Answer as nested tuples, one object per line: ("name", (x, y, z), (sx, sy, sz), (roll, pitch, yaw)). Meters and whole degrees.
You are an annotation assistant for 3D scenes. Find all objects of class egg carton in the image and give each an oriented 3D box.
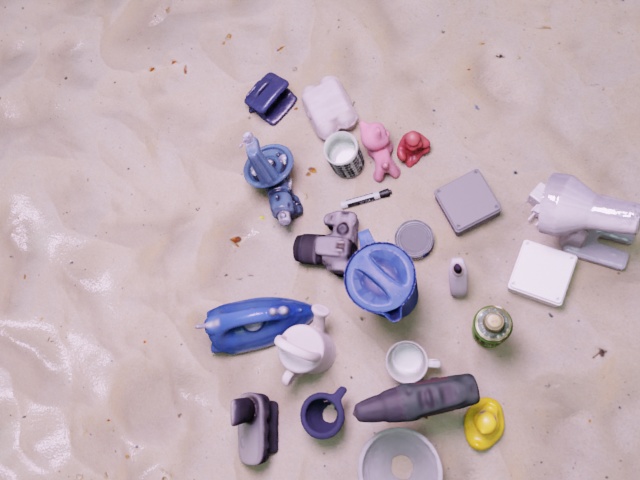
("egg carton", (0.020, -0.315, 1.365), (0.107, 0.069, 0.150), (-28, 72, 6))

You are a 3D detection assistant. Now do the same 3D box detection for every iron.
("iron", (-0.138, 0.172, 1.247), (0.258, 0.142, 0.118), (-15, 74, 10))

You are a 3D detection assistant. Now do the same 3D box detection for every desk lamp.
("desk lamp", (0.520, -0.038, 1.105), (0.202, 0.214, 0.118), (18, 81, 17))

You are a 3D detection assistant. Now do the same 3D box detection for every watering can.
("watering can", (-0.034, 0.218, 1.183), (0.100, 0.194, 0.173), (3, 77, 14))

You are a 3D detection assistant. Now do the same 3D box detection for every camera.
("camera", (0.012, 0.005, 1.273), (0.136, 0.101, 0.143), (4, 78, 14))

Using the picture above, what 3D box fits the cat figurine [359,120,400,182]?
("cat figurine", (0.132, -0.208, 1.288), (0.067, 0.118, 0.128), (-18, 73, 9))

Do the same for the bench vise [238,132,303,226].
("bench vise", (-0.101, -0.145, 1.273), (0.121, 0.220, 0.207), (-37, 71, 3))

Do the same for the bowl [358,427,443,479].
("bowl", (0.162, 0.458, 1.142), (0.167, 0.075, 0.167), (-3, 76, 13))

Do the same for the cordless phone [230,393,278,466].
("cordless phone", (-0.153, 0.389, 1.174), (0.094, 0.185, 0.147), (-8, 75, 11))

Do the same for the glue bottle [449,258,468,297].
("glue bottle", (0.278, 0.068, 1.157), (0.037, 0.173, 0.078), (-5, 75, 12))

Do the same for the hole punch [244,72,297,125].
("hole punch", (-0.129, -0.352, 1.398), (0.101, 0.091, 0.109), (40, 88, 19))

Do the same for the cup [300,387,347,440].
("cup", (0.021, 0.352, 1.190), (0.091, 0.095, 0.118), (37, 87, 19))

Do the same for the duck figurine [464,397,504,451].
("duck figurine", (0.322, 0.362, 1.122), (0.077, 0.086, 0.105), (20, 82, 17))

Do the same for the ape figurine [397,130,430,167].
("ape figurine", (0.208, -0.215, 1.285), (0.077, 0.092, 0.076), (-4, 76, 12))

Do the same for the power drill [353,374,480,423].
("power drill", (0.189, 0.309, 1.101), (0.229, 0.209, 0.075), (-16, 73, 9))
